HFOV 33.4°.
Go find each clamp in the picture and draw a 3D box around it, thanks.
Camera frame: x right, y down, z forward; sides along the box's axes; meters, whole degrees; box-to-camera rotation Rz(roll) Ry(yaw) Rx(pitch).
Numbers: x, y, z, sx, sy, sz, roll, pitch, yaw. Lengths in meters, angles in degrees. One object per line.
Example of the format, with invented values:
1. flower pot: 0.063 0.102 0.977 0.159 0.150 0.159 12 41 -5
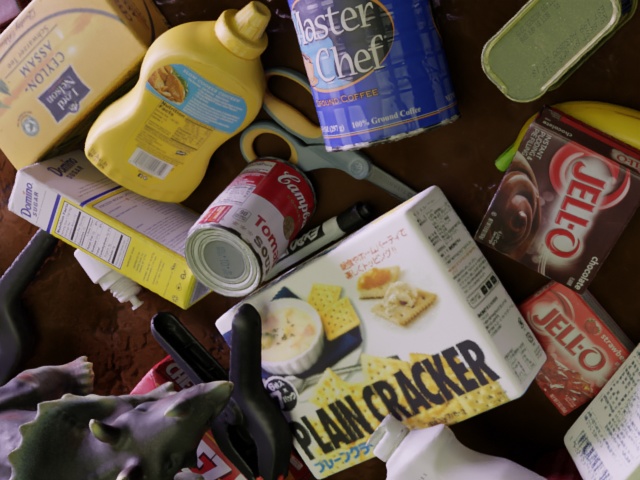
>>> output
1. clamp: -0.304 0.057 0.997 0.165 0.036 0.210 3 109 20
2. clamp: -0.062 0.123 0.849 0.120 0.039 0.171 -19 104 52

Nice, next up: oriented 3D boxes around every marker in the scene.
1. marker: -0.006 0.001 0.864 0.121 0.020 0.020 -30 93 32

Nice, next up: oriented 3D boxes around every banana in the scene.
1. banana: 0.226 -0.057 0.756 0.198 0.037 0.070 19 132 17

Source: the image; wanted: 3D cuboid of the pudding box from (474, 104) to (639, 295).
1. pudding box: 0.173 -0.028 0.755 0.090 0.039 0.114 29 133 10

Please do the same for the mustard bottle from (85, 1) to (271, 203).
1. mustard bottle: -0.098 -0.113 0.828 0.096 0.058 0.192 29 129 -22

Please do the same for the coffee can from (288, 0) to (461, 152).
1. coffee can: 0.036 -0.144 0.766 0.103 0.102 0.140 -10 102 24

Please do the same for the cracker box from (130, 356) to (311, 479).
1. cracker box: -0.139 0.228 0.963 0.164 0.072 0.214 44 115 5

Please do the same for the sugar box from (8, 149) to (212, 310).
1. sugar box: -0.159 -0.012 0.888 0.176 0.093 0.048 26 113 14

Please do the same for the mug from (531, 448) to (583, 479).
1. mug: 0.198 0.222 0.821 0.093 0.081 0.117 -29 93 26

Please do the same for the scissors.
1. scissors: 0.014 -0.051 0.850 0.202 0.016 0.096 47 118 3

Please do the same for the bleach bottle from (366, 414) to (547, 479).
1. bleach bottle: 0.145 0.205 0.757 0.251 0.068 0.103 36 114 11

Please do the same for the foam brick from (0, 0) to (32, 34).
1. foam brick: -0.267 -0.216 0.893 0.051 0.053 0.078 -22 95 25

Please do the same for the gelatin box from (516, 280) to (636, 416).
1. gelatin box: 0.187 0.078 0.812 0.073 0.030 0.089 -41 89 26

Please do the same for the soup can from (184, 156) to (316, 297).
1. soup can: -0.054 -0.011 0.832 0.069 0.102 0.068 15 129 18

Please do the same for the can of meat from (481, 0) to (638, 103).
1. can of meat: 0.162 -0.143 0.726 0.057 0.083 0.102 46 116 3
